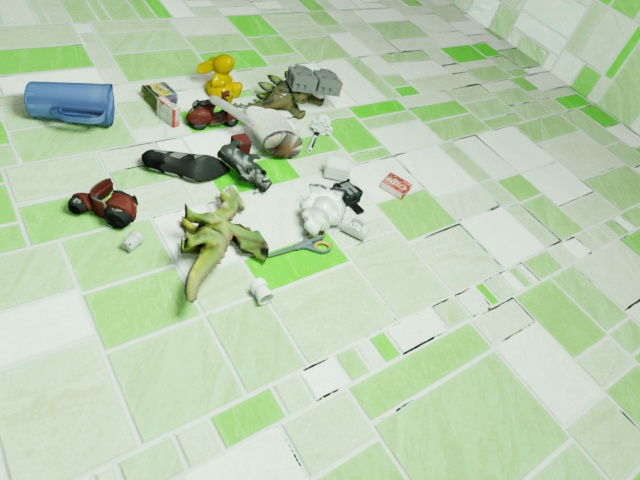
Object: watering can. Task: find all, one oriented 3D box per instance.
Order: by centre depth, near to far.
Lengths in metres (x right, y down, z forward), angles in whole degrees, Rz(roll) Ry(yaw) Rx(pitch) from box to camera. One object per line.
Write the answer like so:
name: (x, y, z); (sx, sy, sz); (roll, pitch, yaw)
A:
watering can: (-0.190, -0.375, 1.708); (0.347, 0.102, 0.228); (5, 41, -44)

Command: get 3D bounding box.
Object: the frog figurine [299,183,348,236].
frog figurine: (0.005, -0.077, 1.523); (0.137, 0.162, 0.121); (21, -24, -15)

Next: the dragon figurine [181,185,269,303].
dragon figurine: (-0.246, 0.006, 1.360); (0.242, 0.420, 0.119); (6, -44, -23)
